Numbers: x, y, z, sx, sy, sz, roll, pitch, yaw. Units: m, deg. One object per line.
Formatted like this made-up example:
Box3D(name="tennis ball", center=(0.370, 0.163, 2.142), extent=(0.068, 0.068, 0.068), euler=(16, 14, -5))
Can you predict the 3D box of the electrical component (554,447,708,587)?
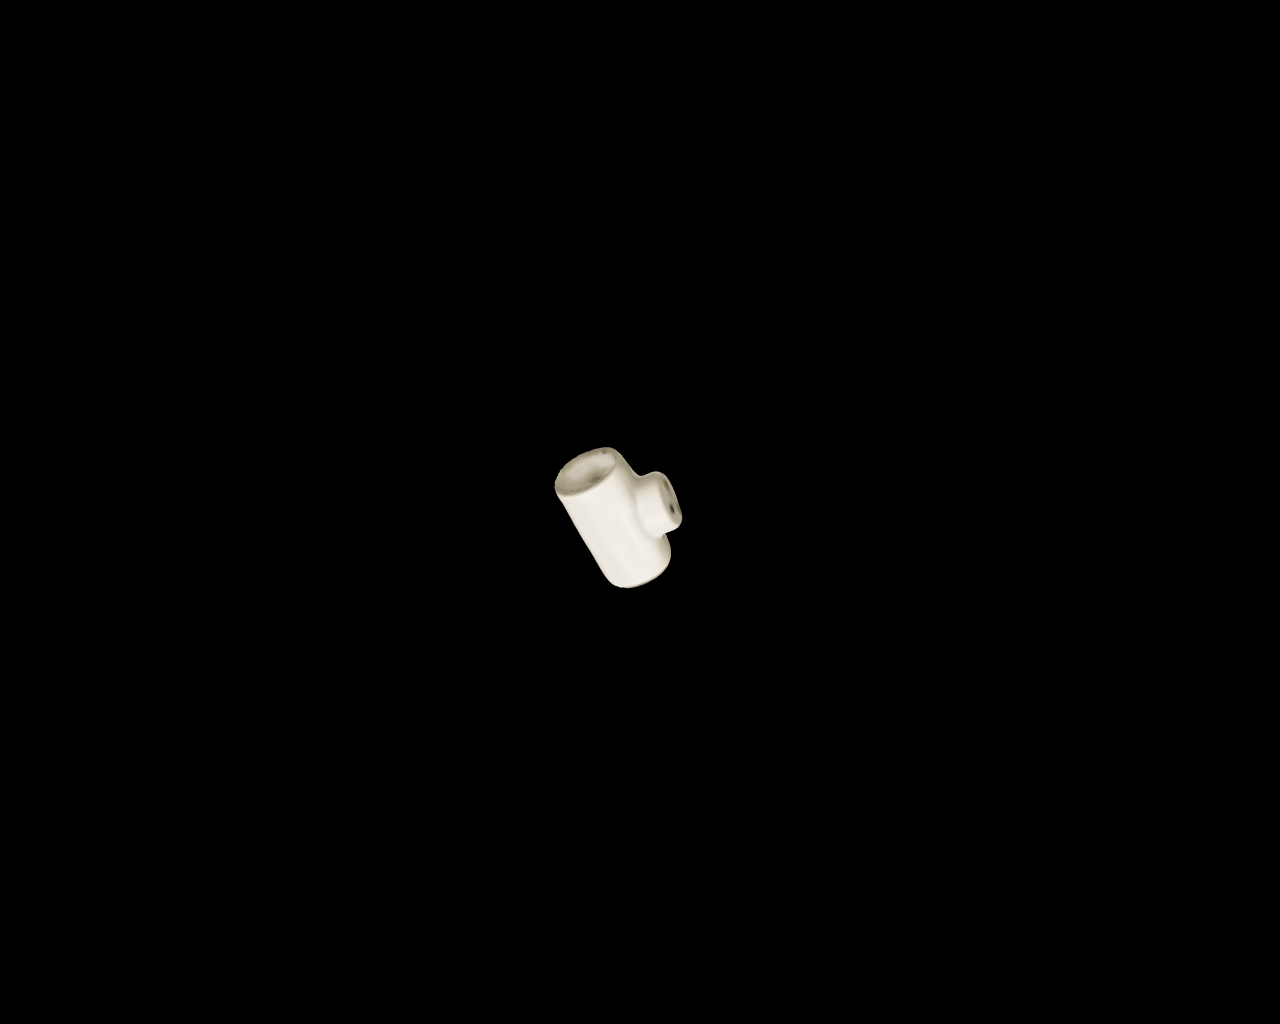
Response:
Box3D(name="electrical component", center=(0.001, -0.003, 0.650), extent=(0.079, 0.077, 0.043), euler=(-21, 32, 14))
